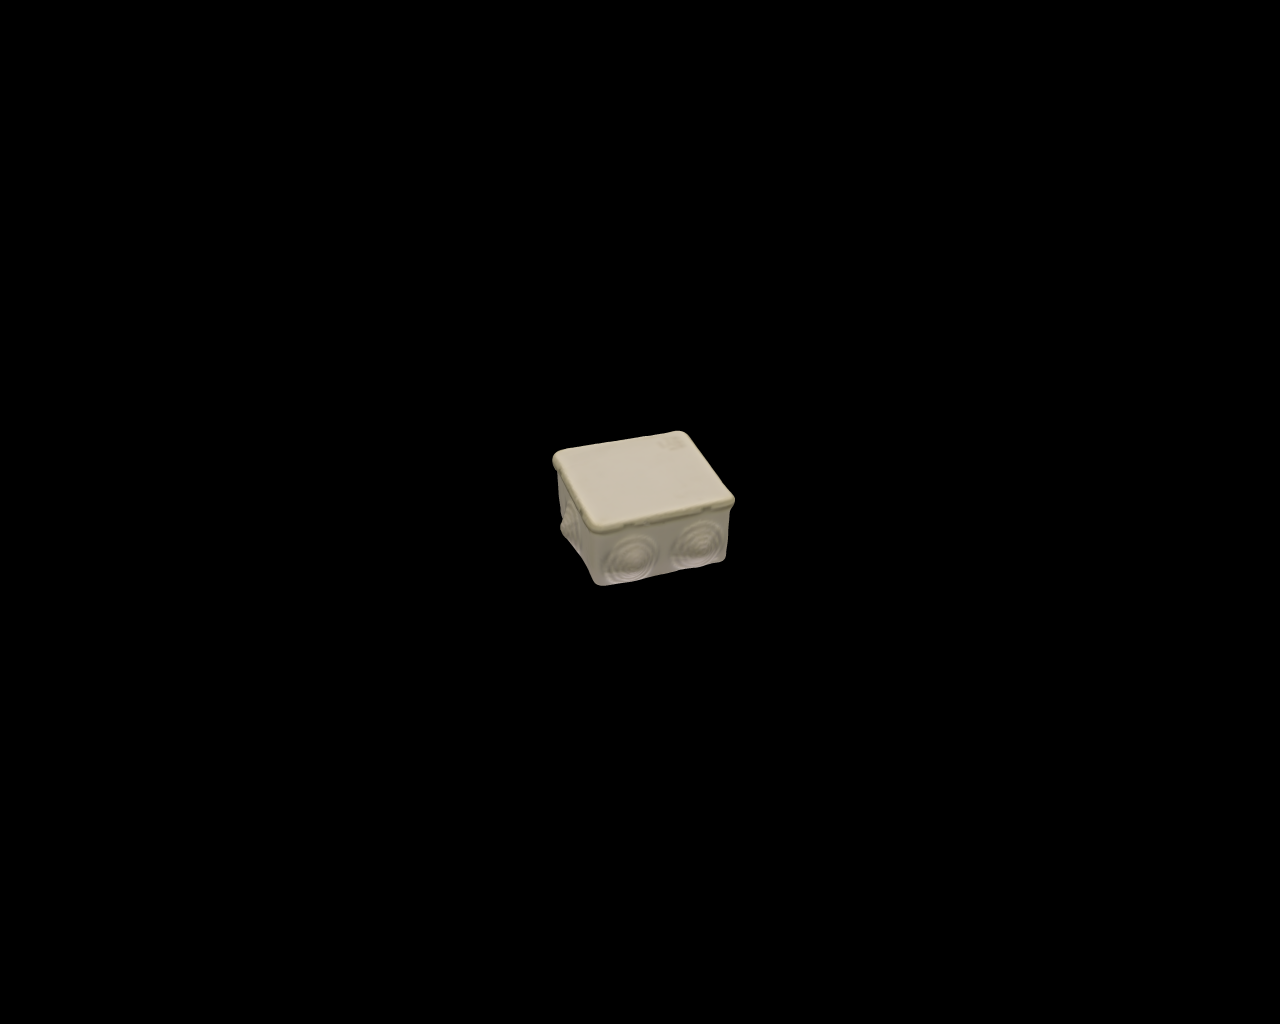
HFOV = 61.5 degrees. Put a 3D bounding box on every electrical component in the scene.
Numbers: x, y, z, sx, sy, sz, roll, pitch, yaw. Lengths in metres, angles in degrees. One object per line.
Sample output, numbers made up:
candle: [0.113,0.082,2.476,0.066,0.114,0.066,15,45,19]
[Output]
electrical component: [0.001,-0.003,0.650,0.100,0.048,0.100,-11,36,-16]
